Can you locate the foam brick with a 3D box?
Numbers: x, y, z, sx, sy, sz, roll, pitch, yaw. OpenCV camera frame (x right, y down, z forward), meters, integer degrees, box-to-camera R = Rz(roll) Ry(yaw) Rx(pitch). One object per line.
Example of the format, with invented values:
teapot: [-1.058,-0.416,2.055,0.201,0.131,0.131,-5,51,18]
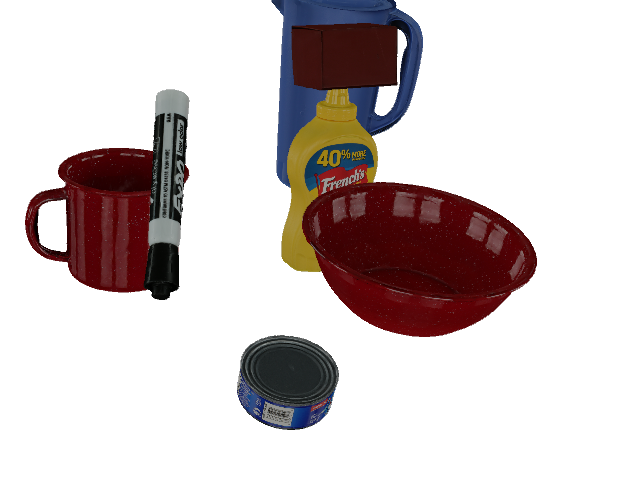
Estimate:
foam brick: [0.021,-0.158,0.913,0.078,0.051,0.053,-8,18,-28]

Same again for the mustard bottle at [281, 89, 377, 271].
mustard bottle: [0.012,-0.066,1.097,0.096,0.192,0.058,-5,21,-24]

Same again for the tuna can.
tuna can: [-0.029,0.123,0.924,0.086,0.034,0.086,8,36,-6]

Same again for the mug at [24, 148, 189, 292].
mug: [-0.155,-0.013,0.777,0.117,0.081,0.093,-7,27,-25]

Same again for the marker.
marker: [-0.084,-0.026,0.583,0.020,0.121,0.020,0,-22,0]

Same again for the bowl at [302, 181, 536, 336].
bowl: [0.064,0.019,0.737,0.162,0.055,0.162,7,29,-4]

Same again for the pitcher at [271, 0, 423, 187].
pitcher: [0.020,-0.179,1.288,0.144,0.243,0.149,-7,28,-26]
